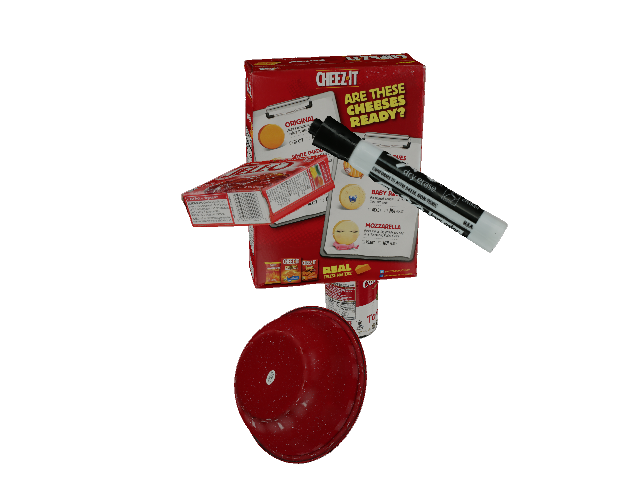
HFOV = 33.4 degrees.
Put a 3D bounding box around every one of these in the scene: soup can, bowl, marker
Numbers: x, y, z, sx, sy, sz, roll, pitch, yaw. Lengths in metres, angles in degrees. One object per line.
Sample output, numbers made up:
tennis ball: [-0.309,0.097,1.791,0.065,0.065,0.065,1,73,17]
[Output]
soup can: [0.037,0.063,1.317,0.068,0.102,0.068,-1,31,1]
bowl: [-0.034,0.140,1.068,0.162,0.162,0.055,0,-14,39]
marker: [0.046,-0.033,0.586,0.121,0.020,0.020,32,3,6]

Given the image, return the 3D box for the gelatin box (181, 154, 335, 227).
gelatin box: [-0.046,-0.037,0.785,0.089,0.030,0.073,-1,22,44]

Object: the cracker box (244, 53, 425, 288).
cracker box: [0.011,-0.067,1.027,0.164,0.214,0.072,-4,21,-10]
